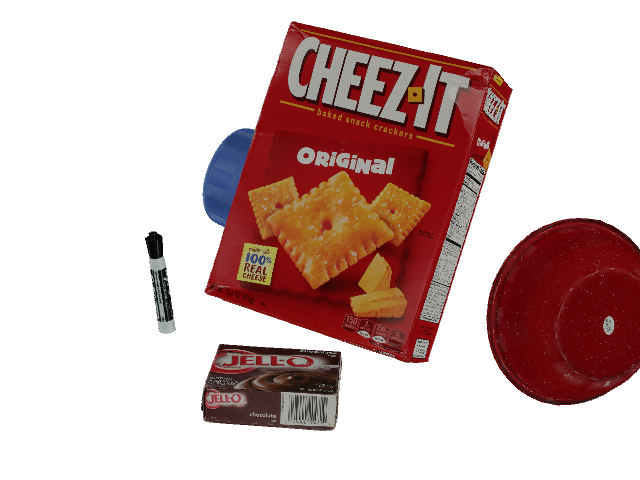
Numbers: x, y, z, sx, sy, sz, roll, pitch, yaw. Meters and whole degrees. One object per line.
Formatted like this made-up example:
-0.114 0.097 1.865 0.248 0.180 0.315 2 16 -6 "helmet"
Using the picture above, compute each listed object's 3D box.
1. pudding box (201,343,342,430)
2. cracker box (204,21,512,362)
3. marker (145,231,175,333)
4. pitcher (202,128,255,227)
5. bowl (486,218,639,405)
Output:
-0.039 0.124 0.914 0.113 0.039 0.090 5 18 2 "pudding box"
0.027 -0.036 0.779 0.164 0.214 0.072 17 0 21 "cracker box"
-0.179 0.047 1.189 0.020 0.121 0.020 -4 23 2 "marker"
-0.001 -0.021 1.088 0.243 0.145 0.149 22 26 23 "pitcher"
0.221 0.064 0.879 0.162 0.162 0.055 0 7 -17 "bowl"
